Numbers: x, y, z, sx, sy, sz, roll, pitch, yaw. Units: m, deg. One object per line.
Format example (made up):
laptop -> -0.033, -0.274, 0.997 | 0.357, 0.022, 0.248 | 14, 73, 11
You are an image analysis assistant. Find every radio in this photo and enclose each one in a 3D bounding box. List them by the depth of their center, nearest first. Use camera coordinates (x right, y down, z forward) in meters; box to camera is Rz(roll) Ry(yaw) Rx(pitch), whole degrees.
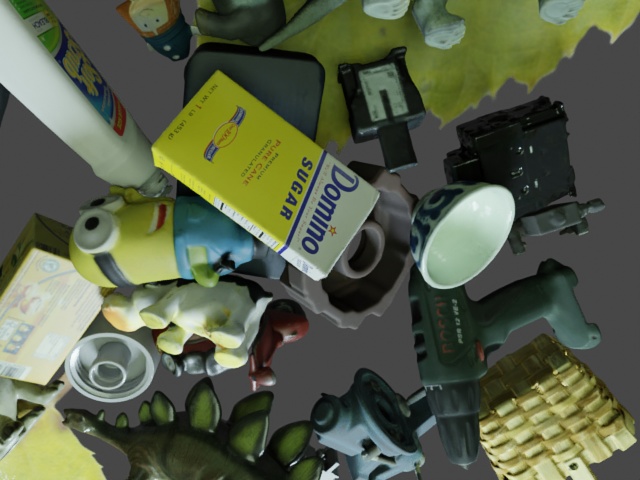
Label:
radio -> -0.077, -0.079, 0.553 | 0.131, 0.073, 0.229 | 6, 112, -10

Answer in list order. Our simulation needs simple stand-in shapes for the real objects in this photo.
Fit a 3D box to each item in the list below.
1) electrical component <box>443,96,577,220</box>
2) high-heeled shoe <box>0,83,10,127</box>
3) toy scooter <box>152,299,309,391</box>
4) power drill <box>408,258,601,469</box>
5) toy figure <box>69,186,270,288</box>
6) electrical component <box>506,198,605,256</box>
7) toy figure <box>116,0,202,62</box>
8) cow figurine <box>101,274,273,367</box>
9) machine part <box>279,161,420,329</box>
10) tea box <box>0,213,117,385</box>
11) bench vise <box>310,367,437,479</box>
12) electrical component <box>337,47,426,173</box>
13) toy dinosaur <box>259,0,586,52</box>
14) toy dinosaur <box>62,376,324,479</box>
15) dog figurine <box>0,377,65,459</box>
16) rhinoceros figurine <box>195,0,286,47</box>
electrical component -> 0.208, -0.083, 0.598 | 0.134, 0.058, 0.114 | -21, 113, 2
high-heeled shoe -> -0.341, -0.068, 0.542 | 0.145, 0.086, 0.248 | -38, 145, -30
toy scooter -> -0.102, 0.119, 0.604 | 0.184, 0.135, 0.075 | -4, 117, -5
power drill -> 0.206, 0.117, 0.618 | 0.207, 0.086, 0.232 | -15, 77, -7
toy figure -> -0.137, 0.003, 0.498 | 0.180, 0.082, 0.089 | -1, 113, -9
electrical component -> 0.271, -0.016, 0.633 | 0.102, 0.078, 0.045 | -18, 92, -6
toy figure -> -0.163, -0.233, 0.482 | 0.064, 0.058, 0.154 | -2, 124, 36
cow figurine -> -0.138, 0.064, 0.559 | 0.168, 0.098, 0.068 | 11, 138, 15
machine part -> 0.035, 0.005, 0.570 | 0.179, 0.056, 0.179 | -20, 120, -38
tea box -> -0.301, 0.067, 0.578 | 0.098, 0.068, 0.169 | 30, 107, -39
bench vise -> 0.114, 0.230, 0.695 | 0.240, 0.129, 0.223 | -41, 116, 15
electrical component -> 0.067, -0.125, 0.537 | 0.075, 0.048, 0.119 | -19, 86, -1
toy dinosaur -> 0.135, -0.282, 0.462 | 0.405, 0.131, 0.192 | -6, 76, 5
toy dinosaur -> -0.103, 0.278, 0.627 | 0.472, 0.105, 0.198 | 19, 89, 14
dog figurine -> -0.426, 0.175, 0.617 | 0.190, 0.121, 0.172 | 38, 102, -6
rhinoceros figurine -> -0.073, -0.267, 0.467 | 0.112, 0.073, 0.190 | -7, 115, -3
